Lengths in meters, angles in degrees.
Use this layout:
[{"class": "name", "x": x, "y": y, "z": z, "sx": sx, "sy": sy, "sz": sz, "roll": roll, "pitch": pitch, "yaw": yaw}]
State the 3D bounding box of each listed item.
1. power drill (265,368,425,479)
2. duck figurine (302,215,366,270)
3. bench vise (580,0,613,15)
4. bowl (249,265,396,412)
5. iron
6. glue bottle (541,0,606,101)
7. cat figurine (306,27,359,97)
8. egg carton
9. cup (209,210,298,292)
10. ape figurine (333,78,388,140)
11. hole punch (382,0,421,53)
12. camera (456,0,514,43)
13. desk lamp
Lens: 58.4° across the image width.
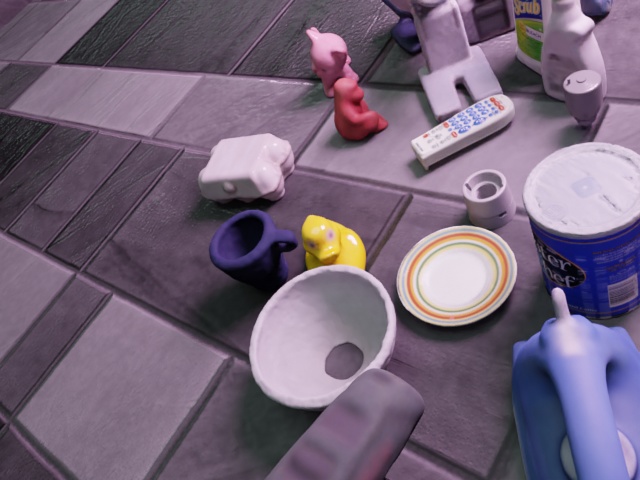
[{"class": "power drill", "x": 0.017, "y": 0.221, "z": 0.431, "sx": 0.075, "sy": 0.209, "sz": 0.230, "roll": 16, "pitch": 64, "yaw": 39}, {"class": "duck figurine", "x": 0.006, "y": 0.003, "z": 0.707, "sx": 0.077, "sy": 0.086, "sz": 0.104, "roll": -29, "pitch": 45, "yaw": 6}, {"class": "bench vise", "x": 0.371, "y": -0.427, "z": 0.755, "sx": 0.121, "sy": 0.220, "sz": 0.207, "roll": -2, "pitch": 53, "yaw": 29}, {"class": "bowl", "x": 0.012, "y": 0.114, "z": 0.619, "sx": 0.167, "sy": 0.075, "sz": 0.167, "roll": -16, "pitch": 48, "yaw": 19}, {"class": "iron", "x": 0.204, "y": 0.166, "z": 0.415, "sx": 0.118, "sy": 0.142, "sz": 0.258, "roll": -15, "pitch": 48, "yaw": 20}, {"class": "glue bottle", "x": 0.294, "y": -0.237, "z": 0.676, "sx": 0.037, "sy": 0.174, "sz": 0.077, "roll": -43, "pitch": 45, "yaw": -8}, {"class": "cat figurine", "x": 0.012, "y": -0.305, "z": 0.937, "sx": 0.067, "sy": 0.118, "sz": 0.127, "roll": -28, "pitch": 45, "yaw": 8}, {"class": "egg carton", "x": -0.114, "y": -0.106, "z": 0.880, "sx": 0.149, "sy": 0.070, "sz": 0.107, "roll": -2, "pitch": 53, "yaw": 29}, {"class": "cup", "x": -0.068, "y": 0.021, "z": 0.729, "sx": 0.117, "sy": 0.095, "sz": 0.092, "roll": -6, "pitch": 51, "yaw": 26}, {"class": "ape figurine", "x": 0.049, "y": -0.198, "z": 0.845, "sx": 0.076, "sy": 0.092, "sz": 0.077, "roll": -17, "pitch": 47, "yaw": 17}, {"class": "hole punch", "x": 0.158, "y": -0.378, "z": 0.932, "sx": 0.101, "sy": 0.091, "sz": 0.108, "roll": -31, "pitch": 45, "yaw": 4}, {"class": "camera", "x": 0.268, "y": -0.395, "z": 0.874, "sx": 0.143, "sy": 0.101, "sz": 0.136, "roll": -17, "pitch": 47, "yaw": 18}, {"class": "desk lamp", "x": 0.162, "y": -0.313, "z": 0.788, "sx": 0.117, "sy": 0.214, "sz": 0.203, "roll": -21, "pitch": 46, "yaw": 14}]
